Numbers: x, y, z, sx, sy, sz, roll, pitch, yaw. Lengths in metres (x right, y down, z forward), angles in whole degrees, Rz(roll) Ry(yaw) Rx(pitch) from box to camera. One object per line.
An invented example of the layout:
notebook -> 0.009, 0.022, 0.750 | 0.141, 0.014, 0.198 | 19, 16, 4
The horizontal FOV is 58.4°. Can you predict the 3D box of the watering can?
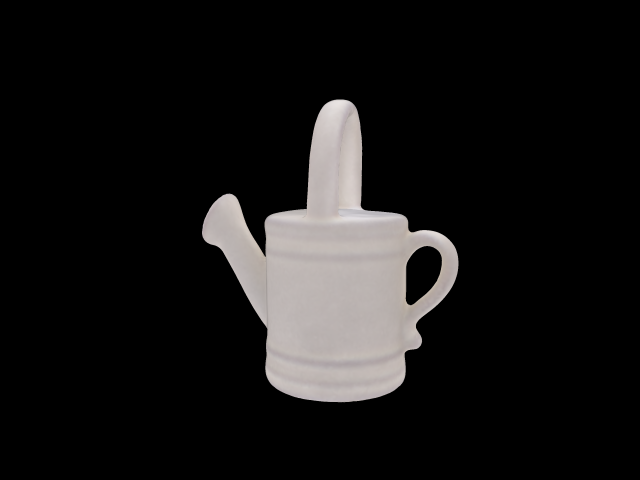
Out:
watering can -> 0.003, 0.002, 0.398 | 0.173, 0.194, 0.101 | -1, 7, -5
